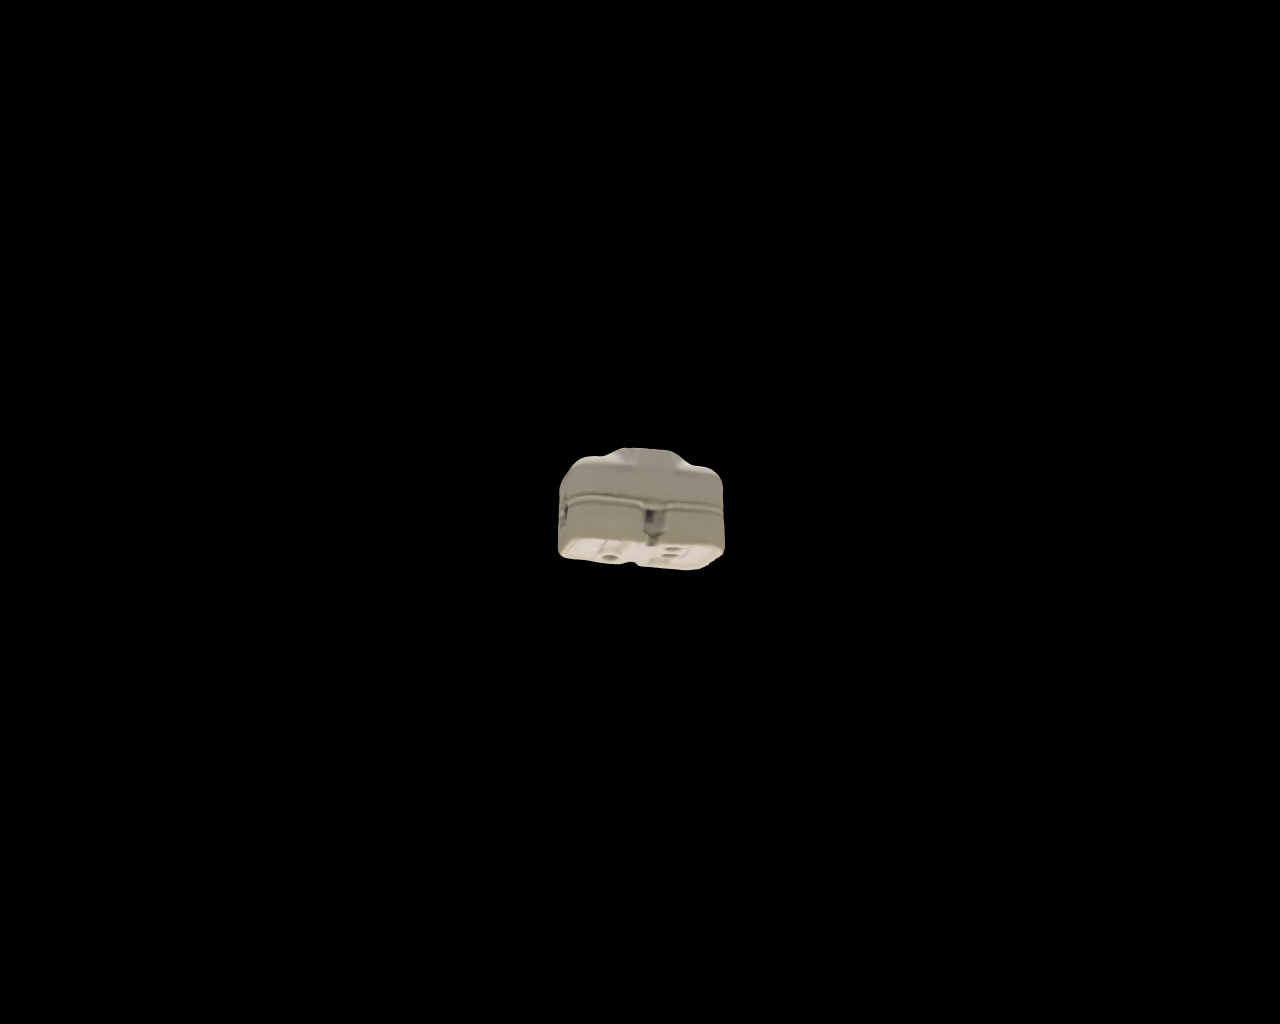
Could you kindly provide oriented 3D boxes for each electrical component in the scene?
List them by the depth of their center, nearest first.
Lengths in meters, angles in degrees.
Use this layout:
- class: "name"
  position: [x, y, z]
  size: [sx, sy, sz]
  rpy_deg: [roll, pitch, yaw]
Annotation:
- class: "electrical component"
  position: [0.001, -0.003, 0.650]
  size: [0.095, 0.059, 0.053]
  rpy_deg: [6, -19, -16]
